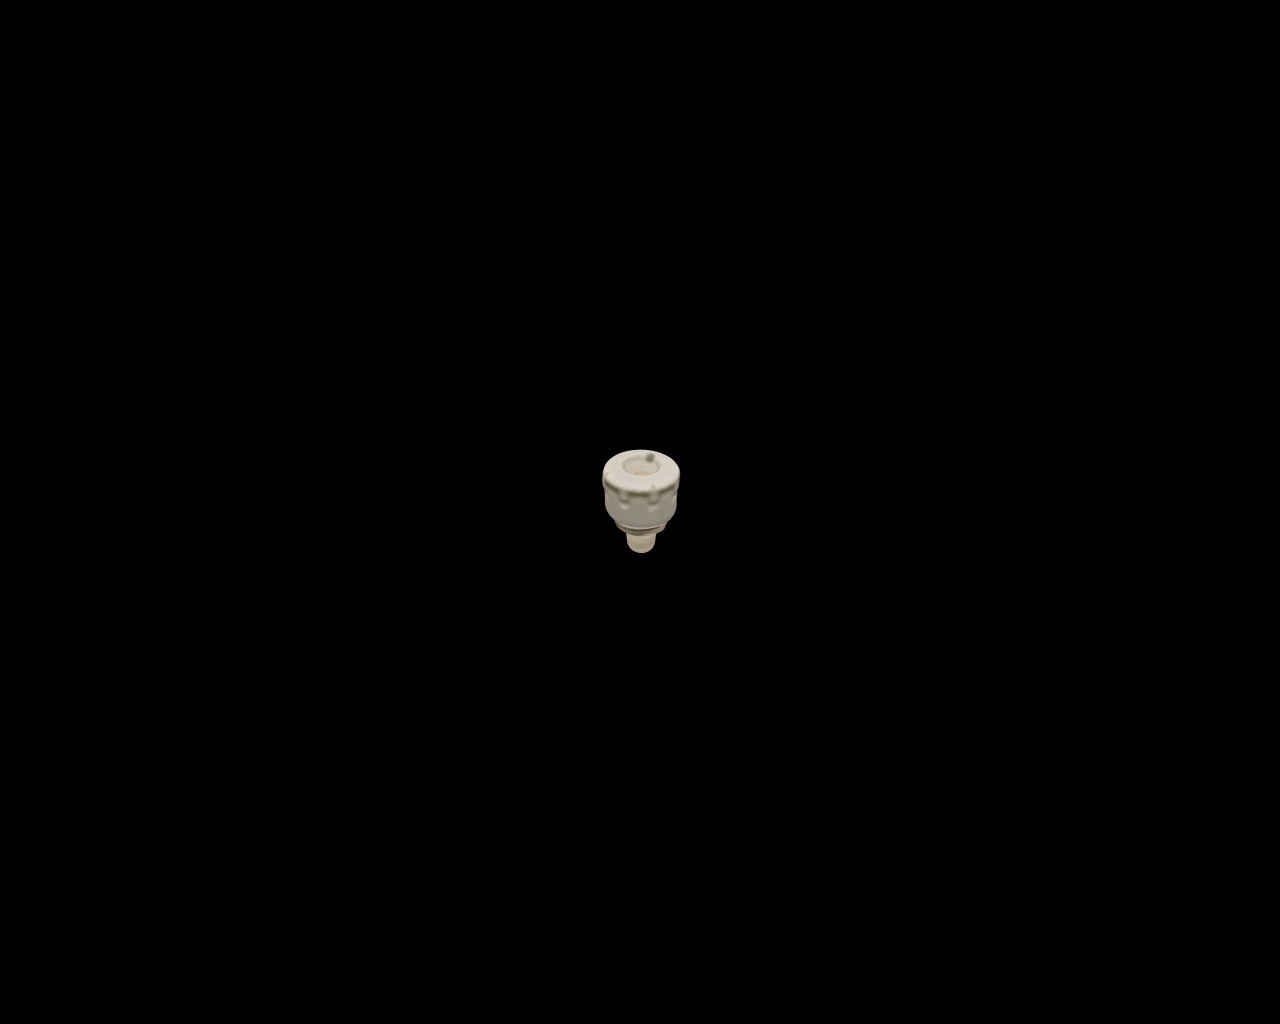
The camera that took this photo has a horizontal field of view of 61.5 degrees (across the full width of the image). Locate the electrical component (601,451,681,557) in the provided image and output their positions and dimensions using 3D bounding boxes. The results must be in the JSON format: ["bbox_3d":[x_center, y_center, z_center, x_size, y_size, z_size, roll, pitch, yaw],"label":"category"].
[{"bbox_3d":[0.001,-0.003,0.650,0.048,0.062,0.048,0,33,0],"label":"electrical component"}]
